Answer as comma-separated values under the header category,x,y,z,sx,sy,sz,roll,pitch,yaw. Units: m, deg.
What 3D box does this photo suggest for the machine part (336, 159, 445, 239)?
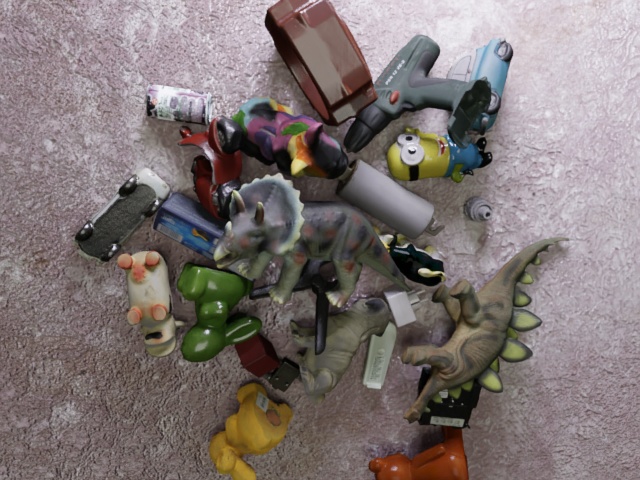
category,x,y,z,sx,sy,sz,roll,pitch,yaw
machine part,0.118,-0.072,0.973,0.243,0.079,0.079,29,99,-13

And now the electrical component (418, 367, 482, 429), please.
category,x,y,z,sx,sy,sz,roll,pitch,yaw
electrical component,0.261,0.311,1.094,0.115,0.058,0.134,9,102,-10

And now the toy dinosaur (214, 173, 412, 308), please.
category,x,y,z,sx,sy,sz,roll,pitch,yaw
toy dinosaur,0.005,0.000,0.864,0.405,0.131,0.192,2,121,-31

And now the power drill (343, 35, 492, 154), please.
category,x,y,z,sx,sy,sz,roll,pitch,yaw
power drill,0.163,-0.218,0.892,0.086,0.208,0.232,28,93,-45

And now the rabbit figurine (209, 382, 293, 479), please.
category,x,y,z,sx,sy,sz,roll,pitch,yaw
rabbit figurine,-0.147,0.391,1.038,0.173,0.162,0.121,-36,118,22

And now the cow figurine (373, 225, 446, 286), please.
category,x,y,z,sx,sy,sz,roll,pitch,yaw
cow figurine,0.151,0.032,0.992,0.167,0.098,0.068,23,107,-11

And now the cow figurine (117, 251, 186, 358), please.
category,x,y,z,sx,sy,sz,roll,pitch,yaw
cow figurine,-0.301,0.116,0.966,0.085,0.127,0.194,-10,91,-4

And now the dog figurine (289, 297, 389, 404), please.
category,x,y,z,sx,sy,sz,roll,pitch,yaw
dog figurine,0.050,0.206,1.014,0.191,0.121,0.172,-12,107,-5

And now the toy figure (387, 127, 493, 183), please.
category,x,y,z,sx,sy,sz,roll,pitch,yaw
toy figure,0.210,-0.145,0.962,0.180,0.082,0.089,-2,129,-12

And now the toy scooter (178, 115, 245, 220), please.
category,x,y,z,sx,sy,sz,roll,pitch,yaw
toy scooter,-0.187,-0.128,0.910,0.135,0.075,0.183,24,126,28

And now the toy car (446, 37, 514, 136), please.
category,x,y,z,sx,sy,sz,roll,pitch,yaw
toy car,0.267,-0.268,0.929,0.103,0.109,0.161,12,94,11

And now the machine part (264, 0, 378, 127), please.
category,x,y,z,sx,sy,sz,roll,pitch,yaw
machine part,0.001,-0.284,0.844,0.087,0.201,0.201,-35,105,1

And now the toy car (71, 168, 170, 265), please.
category,x,y,z,sx,sy,sz,roll,pitch,yaw
toy car,-0.350,-0.040,0.945,0.202,0.056,0.073,-44,110,7

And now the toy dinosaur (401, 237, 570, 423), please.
category,x,y,z,sx,sy,sz,roll,pitch,yaw
toy dinosaur,0.310,0.159,1.029,0.198,0.105,0.471,34,88,-9

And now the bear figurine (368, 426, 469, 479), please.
category,x,y,z,sx,sy,sz,roll,pitch,yaw
bear figurine,0.205,0.466,1.112,0.196,0.132,0.120,-12,105,16

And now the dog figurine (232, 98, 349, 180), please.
category,x,y,z,sx,sy,sz,roll,pitch,yaw
dog figurine,-0.052,-0.159,0.862,0.191,0.219,0.108,26,97,-12

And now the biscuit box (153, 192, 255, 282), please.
category,x,y,z,sx,sy,sz,roll,pitch,yaw
biscuit box,-0.187,-0.007,0.944,0.203,0.063,0.059,29,125,-4

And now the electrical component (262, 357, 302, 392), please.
category,x,y,z,sx,sy,sz,roll,pitch,yaw
electrical component,-0.072,0.269,1.067,0.094,0.021,0.063,34,99,-14

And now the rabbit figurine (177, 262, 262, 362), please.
category,x,y,z,sx,sy,sz,roll,pitch,yaw
rabbit figurine,-0.194,0.138,0.976,0.159,0.121,0.170,15,87,-31
